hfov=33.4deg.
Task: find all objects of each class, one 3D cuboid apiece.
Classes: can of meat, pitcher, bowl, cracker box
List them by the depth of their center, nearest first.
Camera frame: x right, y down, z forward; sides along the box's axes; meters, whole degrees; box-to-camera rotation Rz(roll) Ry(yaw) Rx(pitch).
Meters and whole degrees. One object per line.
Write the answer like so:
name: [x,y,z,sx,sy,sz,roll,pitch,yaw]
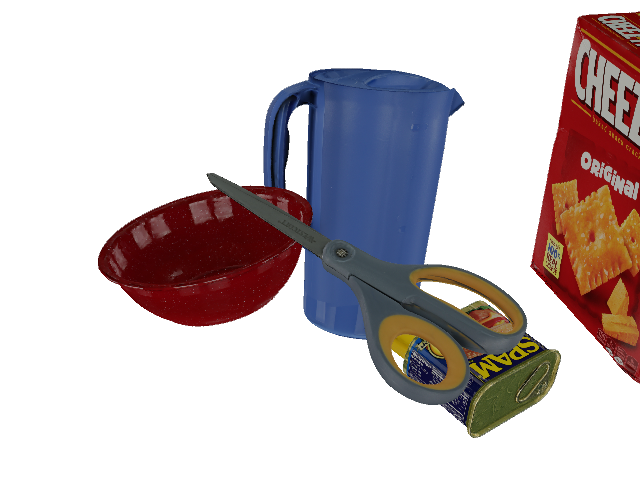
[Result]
cracker box: [0.226,-0.032,0.751,0.072,0.214,0.164,-7,33,-16]
bowl: [-0.079,0.017,0.793,0.162,0.055,0.162,-11,25,5]
can of meat: [0.131,0.102,0.880,0.101,0.057,0.084,-22,44,-33]
pitcher: [0.036,-0.036,0.992,0.149,0.243,0.144,12,17,21]

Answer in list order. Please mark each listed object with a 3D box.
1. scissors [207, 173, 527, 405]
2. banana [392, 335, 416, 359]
scissors: [0.011,0.026,0.580,0.202,0.096,0.016,20,-40,10]
banana: [0.096,0.095,1.216,0.069,0.037,0.198,6,23,-24]
